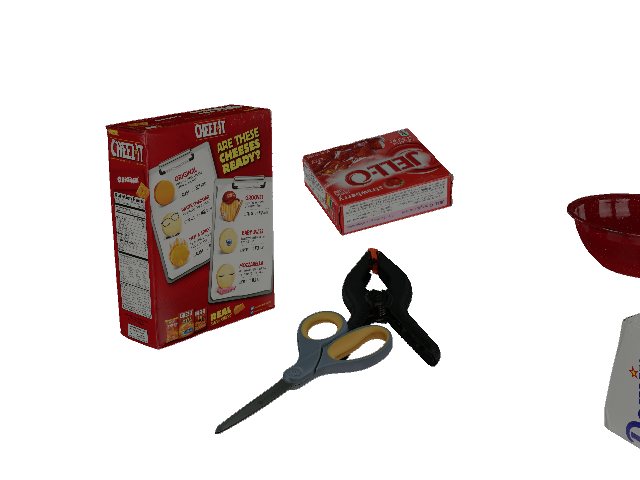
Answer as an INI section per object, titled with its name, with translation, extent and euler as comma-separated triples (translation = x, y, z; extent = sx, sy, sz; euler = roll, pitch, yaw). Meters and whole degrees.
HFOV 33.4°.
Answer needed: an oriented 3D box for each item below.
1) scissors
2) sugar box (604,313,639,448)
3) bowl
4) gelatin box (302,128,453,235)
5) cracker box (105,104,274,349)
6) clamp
[scissors]
translation = -0.027, 0.109, 0.945
extent = 0.201, 0.016, 0.096
euler = -19, 34, -29
[sugar box]
translation = 0.276, 0.124, 0.718
extent = 0.048, 0.093, 0.176
euler = -15, 29, -37
[bowl]
translation = 0.325, -0.002, 1.061
extent = 0.162, 0.055, 0.162
euler = 1, 17, 0
[gelatin box]
translation = 0.041, -0.044, 0.770
extent = 0.089, 0.030, 0.073
euler = -16, 38, -14
[cracker box]
translation = -0.125, -0.018, 1.061
extent = 0.072, 0.214, 0.163
euler = 13, 21, 41
[clamp]
translation = 0.075, 0.079, 1.186
extent = 0.120, 0.171, 0.039
euler = 7, -42, 2
